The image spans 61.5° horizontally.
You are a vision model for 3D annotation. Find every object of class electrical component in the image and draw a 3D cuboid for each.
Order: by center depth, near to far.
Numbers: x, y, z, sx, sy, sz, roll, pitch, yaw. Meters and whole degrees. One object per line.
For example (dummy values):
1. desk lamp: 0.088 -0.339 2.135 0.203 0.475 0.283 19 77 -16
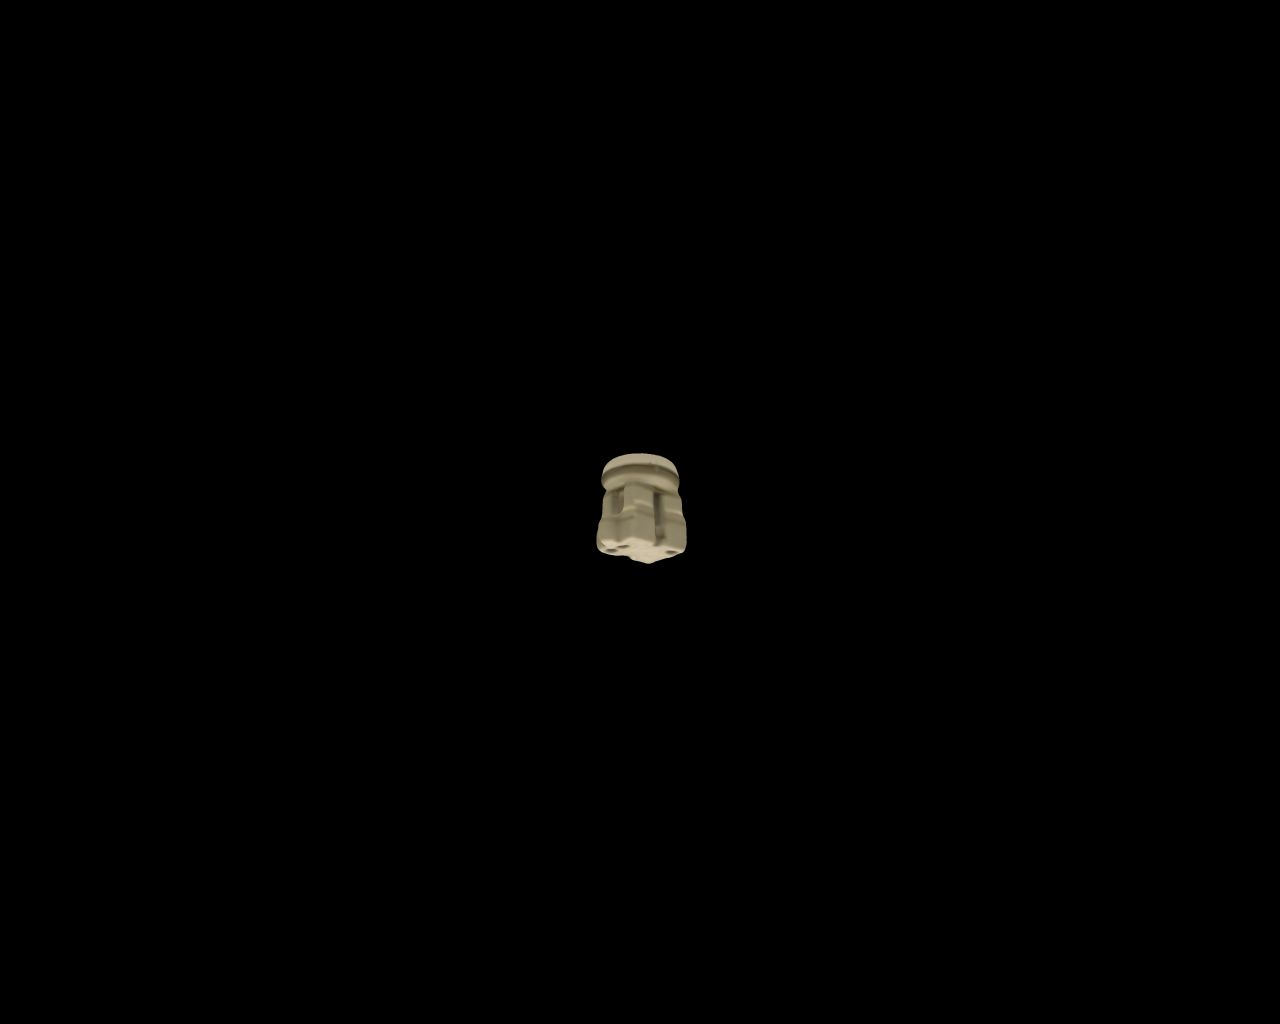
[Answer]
1. electrical component: 0.001 -0.003 0.650 0.066 0.055 0.048 17 -27 -38
